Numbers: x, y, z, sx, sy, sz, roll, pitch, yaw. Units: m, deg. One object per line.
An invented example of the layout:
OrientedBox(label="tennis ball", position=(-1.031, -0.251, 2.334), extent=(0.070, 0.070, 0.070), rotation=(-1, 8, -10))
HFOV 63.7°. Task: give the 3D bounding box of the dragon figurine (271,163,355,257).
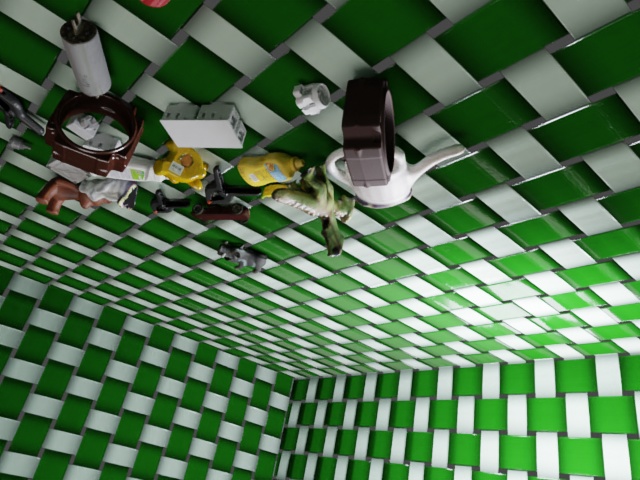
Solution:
OrientedBox(label="dragon figurine", position=(0.004, -0.069, 1.364), extent=(0.121, 0.416, 0.242), rotation=(-25, 98, 28))

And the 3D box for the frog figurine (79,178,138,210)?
OrientedBox(label="frog figurine", position=(-0.672, -0.170, 1.642), extent=(0.159, 0.139, 0.121), rotation=(25, 105, 1))

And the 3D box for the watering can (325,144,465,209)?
OrientedBox(label="watering can", position=(0.188, -0.169, 1.301), extent=(0.347, 0.106, 0.220), rotation=(2, 152, 19))
